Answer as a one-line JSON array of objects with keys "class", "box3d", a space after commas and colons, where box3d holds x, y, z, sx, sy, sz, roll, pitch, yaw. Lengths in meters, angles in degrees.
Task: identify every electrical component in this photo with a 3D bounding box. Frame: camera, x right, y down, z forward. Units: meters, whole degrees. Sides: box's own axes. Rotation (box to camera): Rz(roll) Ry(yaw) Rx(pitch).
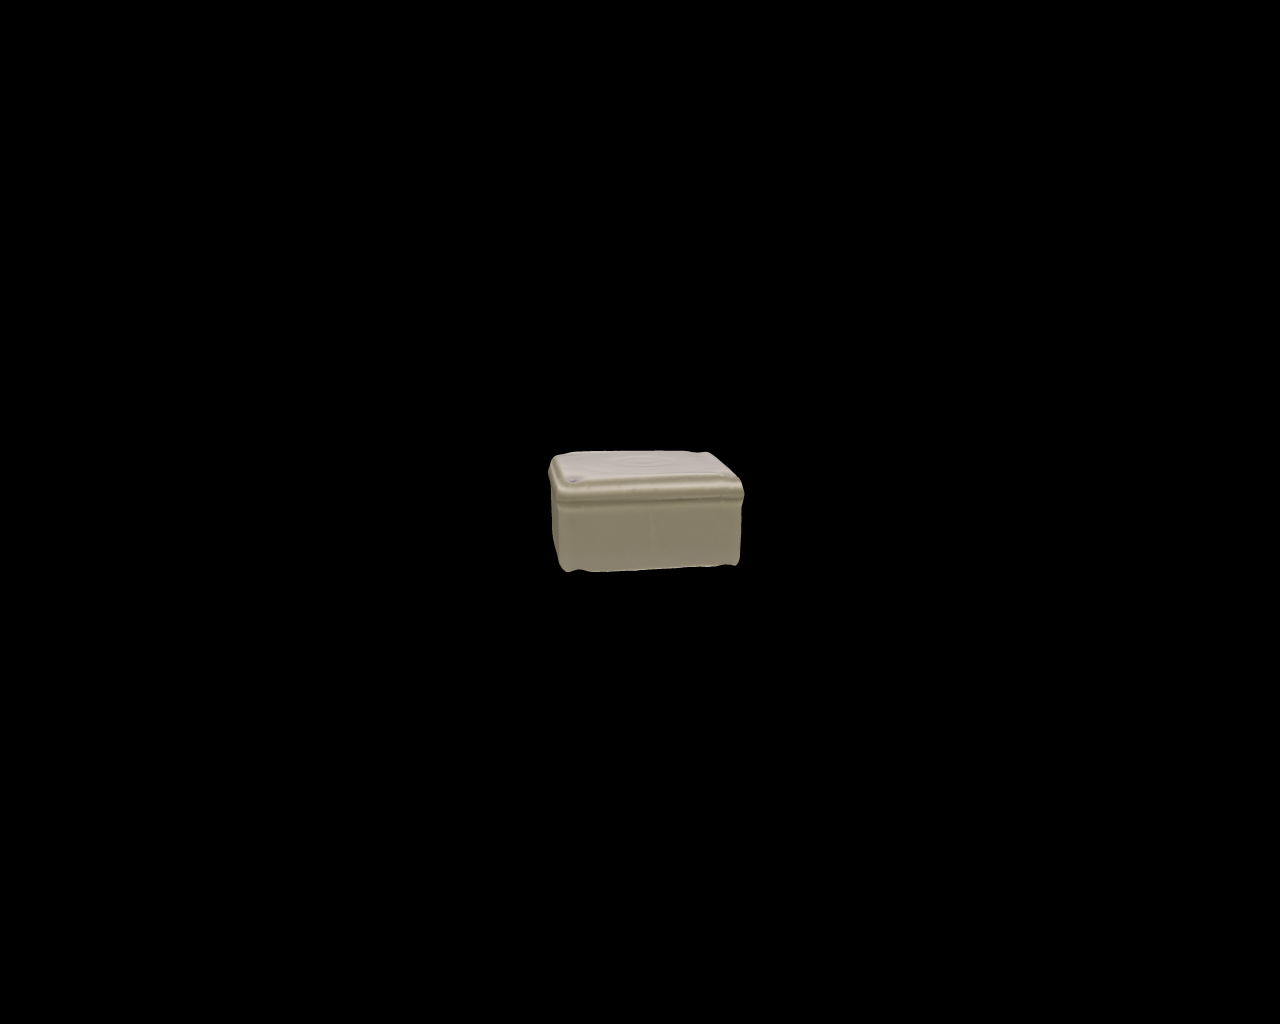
[{"class": "electrical component", "box3d": [0.001, -0.003, 0.650, 0.109, 0.056, 0.109, -1, 12, -7]}]
